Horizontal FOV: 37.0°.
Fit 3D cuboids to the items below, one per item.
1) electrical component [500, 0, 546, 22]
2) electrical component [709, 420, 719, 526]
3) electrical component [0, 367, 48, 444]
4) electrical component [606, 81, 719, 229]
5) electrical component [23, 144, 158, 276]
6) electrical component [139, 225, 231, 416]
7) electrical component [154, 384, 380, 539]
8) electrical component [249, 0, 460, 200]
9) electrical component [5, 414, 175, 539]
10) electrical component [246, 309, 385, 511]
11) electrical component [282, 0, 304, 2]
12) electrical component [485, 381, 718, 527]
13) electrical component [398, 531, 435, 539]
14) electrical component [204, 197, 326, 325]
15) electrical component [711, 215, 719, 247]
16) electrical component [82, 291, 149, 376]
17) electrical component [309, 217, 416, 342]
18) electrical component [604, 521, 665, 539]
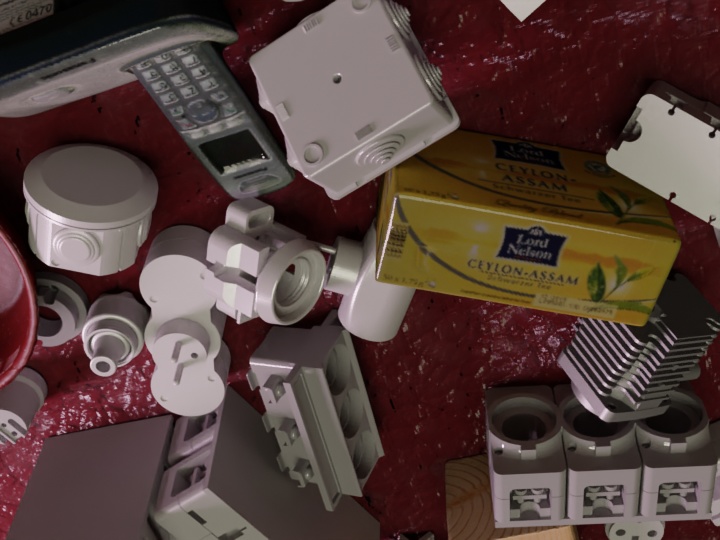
[{"bbox_3d":[0.064,-0.218,0.551,0.150,0.061,0.089,39,117,-22],"label":"electrical component"},{"bbox_3d":[0.273,0.163,0.797,0.047,0.076,0.065,-28,119,19],"label":"electrical component"},{"bbox_3d":[-0.254,0.099,0.786,0.040,0.046,0.040,1,124,1],"label":"electrical component"},{"bbox_3d":[0.201,-0.069,0.642,0.089,0.056,0.050,32,118,9],"label":"electrical component"},{"bbox_3d":[-0.169,-0.039,0.671,0.080,0.080,0.051,12,129,-6],"label":"electrical component"},{"bbox_3d":[-0.120,0.047,0.730,0.052,0.073,0.138,2,124,0],"label":"electrical component"},{"bbox_3d":[-0.066,0.191,0.808,0.060,0.105,0.186,-32,118,22],"label":"electrical component"},{"bbox_3d":[-0.005,-0.101,0.608,0.100,0.099,0.048,-30,163,14],"label":"electrical component"},{"bbox_3d":[-0.189,0.196,0.765,0.105,0.186,0.060,-12,123,11],"label":"electrical component"},{"bbox_3d":[-0.031,0.099,0.768,0.063,0.078,0.121,4,128,26],"label":"electrical component"},{"bbox_3d":[-0.019,-0.173,0.601,0.061,0.035,0.035,-14,123,8],"label":"electrical component"},{"bbox_3d":[0.167,0.126,0.767,0.150,0.089,0.061,-3,124,4],"label":"electrical component"},{"bbox_3d":[0.039,0.255,0.866,0.081,0.064,0.042,-31,128,-27],"label":"electrical component"},{"bbox_3d":[-0.059,0.000,0.685,0.057,0.058,0.078,26,120,31],"label":"electrical component"},{"bbox_3d":[0.255,-0.033,0.683,0.055,0.045,0.045,-15,123,11],"label":"electrical component"},{"bbox_3d":[-0.170,0.047,0.738,0.043,0.062,0.043,1,125,1],"label":"electrical component"},{"bbox_3d":[0.000,0.000,0.712,0.079,0.044,0.077,16,123,-9],"label":"electrical component"},{"bbox_3d":[0.207,0.180,0.823,0.045,0.055,0.045,1,124,1],"label":"electrical component"}]
